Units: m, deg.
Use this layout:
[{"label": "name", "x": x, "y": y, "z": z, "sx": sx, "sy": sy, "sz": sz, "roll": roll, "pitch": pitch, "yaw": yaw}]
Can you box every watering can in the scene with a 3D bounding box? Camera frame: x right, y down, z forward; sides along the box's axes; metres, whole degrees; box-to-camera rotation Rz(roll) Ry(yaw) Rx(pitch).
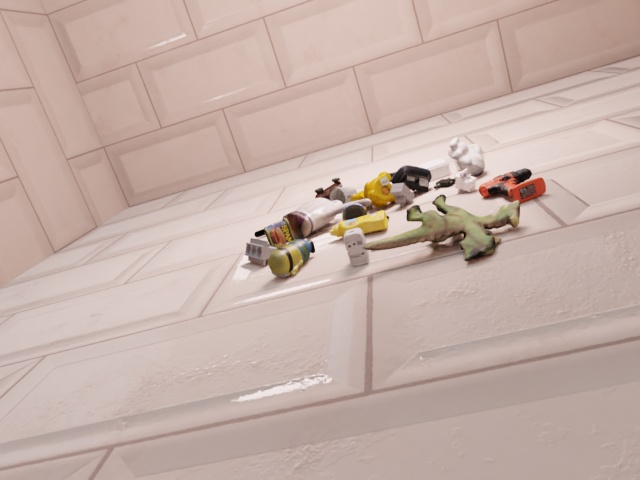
[{"label": "watering can", "x": 0.006, "y": -0.094, "z": 1.870, "sx": 0.227, "sy": 0.103, "sz": 0.346, "roll": -33, "pitch": 18, "yaw": -37}]

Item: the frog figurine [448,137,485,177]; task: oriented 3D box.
[{"label": "frog figurine", "x": 0.545, "y": -0.311, "z": 1.917, "sx": 0.122, "sy": 0.157, "sz": 0.140, "roll": -5, "pitch": 21, "yaw": 35}]

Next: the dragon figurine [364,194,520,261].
[{"label": "dragon figurine", "x": 0.341, "y": -0.015, "z": 1.329, "sx": 0.413, "sy": 0.120, "sz": 0.245, "roll": -25, "pitch": 26, "yaw": -17}]
